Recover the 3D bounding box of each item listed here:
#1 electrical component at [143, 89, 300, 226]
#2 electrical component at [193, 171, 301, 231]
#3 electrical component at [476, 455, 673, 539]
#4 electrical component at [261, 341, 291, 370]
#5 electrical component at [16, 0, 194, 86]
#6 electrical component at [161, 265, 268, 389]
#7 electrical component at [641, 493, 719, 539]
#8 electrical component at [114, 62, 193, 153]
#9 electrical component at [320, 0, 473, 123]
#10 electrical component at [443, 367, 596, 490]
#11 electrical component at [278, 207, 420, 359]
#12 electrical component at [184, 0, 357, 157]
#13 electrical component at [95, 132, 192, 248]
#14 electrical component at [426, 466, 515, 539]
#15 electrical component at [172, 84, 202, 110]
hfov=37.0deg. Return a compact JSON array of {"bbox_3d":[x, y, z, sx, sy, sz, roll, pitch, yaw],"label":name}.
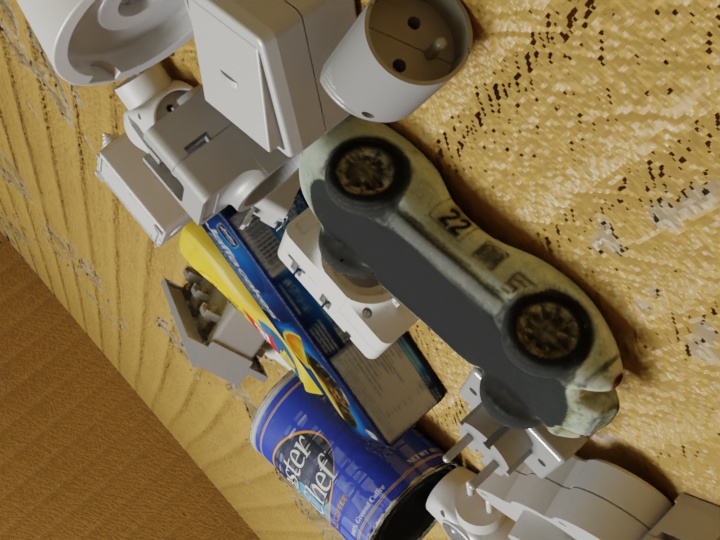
[{"bbox_3d":[-0.062,-0.069,0.572,0.055,0.089,0.050,50,162,3],"label":"electrical component"},{"bbox_3d":[-0.063,-0.059,0.633,0.064,0.081,0.042,30,165,-11],"label":"electrical component"},{"bbox_3d":[0.108,0.143,0.602,0.052,0.073,0.138,39,166,-17],"label":"electrical component"},{"bbox_3d":[-0.055,0.068,0.917,0.046,0.040,0.040,39,160,14],"label":"electrical component"},{"bbox_3d":[-0.121,-0.149,0.533,0.060,0.108,0.108,54,163,9],"label":"electrical component"},{"bbox_3d":[-0.117,0.039,0.908,0.079,0.063,0.121,31,-171,-28],"label":"electrical component"},{"bbox_3d":[0.199,0.194,0.522,0.150,0.062,0.089,56,161,-19],"label":"electrical component"},{"bbox_3d":[-0.143,-0.118,0.745,0.079,0.043,0.077,57,161,-20],"label":"electrical component"},{"bbox_3d":[0.011,-0.084,0.443,0.043,0.043,0.081,51,162,-4],"label":"electrical component"},{"bbox_3d":[0.078,0.081,0.562,0.065,0.077,0.047,46,162,12],"label":"electrical component"},{"bbox_3d":[0.000,0.000,0.628,0.089,0.050,0.055,49,162,5],"label":"electrical component"},{"bbox_3d":[-0.041,-0.107,0.493,0.062,0.061,0.096,40,160,28],"label":"electrical component"},{"bbox_3d":[-0.165,-0.076,0.852,0.096,0.061,0.062,51,163,-2],"label":"electrical component"},{"bbox_3d":[0.088,0.176,0.782,0.077,0.044,0.079,40,159,30],"label":"electrical component"},{"bbox_3d":[-0.095,-0.092,0.692,0.046,0.040,0.040,54,163,8],"label":"electrical component"}]
